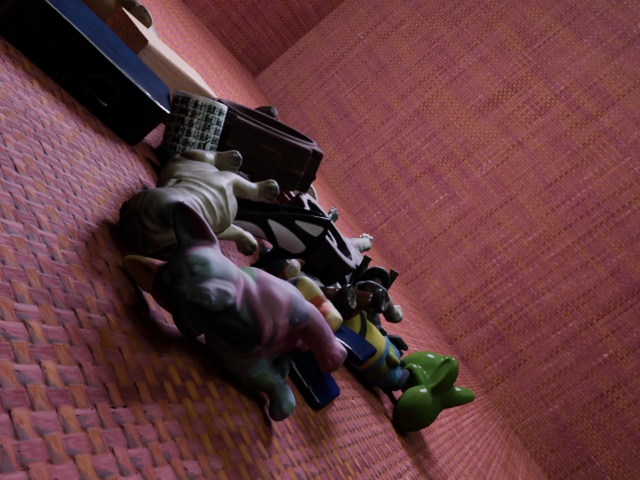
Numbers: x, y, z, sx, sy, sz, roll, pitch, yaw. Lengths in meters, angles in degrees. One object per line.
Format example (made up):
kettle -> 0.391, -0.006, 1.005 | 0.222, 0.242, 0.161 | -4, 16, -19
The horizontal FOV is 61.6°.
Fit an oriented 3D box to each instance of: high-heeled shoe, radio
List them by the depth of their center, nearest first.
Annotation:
radio -> -0.298, -0.235, 0.694 | 0.229, 0.073, 0.131 | 43, 13, -37
high-heeled shoe -> -0.103, -0.063, 0.748 | 0.248, 0.145, 0.086 | 52, 8, -13

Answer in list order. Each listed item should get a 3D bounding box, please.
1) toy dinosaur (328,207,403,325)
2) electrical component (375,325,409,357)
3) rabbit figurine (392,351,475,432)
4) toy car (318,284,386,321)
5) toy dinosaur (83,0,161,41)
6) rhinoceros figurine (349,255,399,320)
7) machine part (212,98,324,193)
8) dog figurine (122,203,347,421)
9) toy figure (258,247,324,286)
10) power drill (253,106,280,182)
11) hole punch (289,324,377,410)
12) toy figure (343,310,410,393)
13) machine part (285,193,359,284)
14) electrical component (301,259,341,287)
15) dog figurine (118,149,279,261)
toy dinosaur -> 0.065, 0.087, 1.135 | 0.192, 0.131, 0.405 | 16, 39, -54
electrical component -> 0.114, 0.197, 0.983 | 0.074, 0.048, 0.119 | 51, -17, -12
rabbit figurine -> 0.189, 0.276, 0.945 | 0.121, 0.159, 0.170 | 61, 23, -5
toy car -> 0.031, 0.090, 0.774 | 0.202, 0.089, 0.053 | 21, 67, -65
toy dinosaur -> -0.355, -0.392, 0.941 | 0.470, 0.105, 0.199 | 50, 4, -41
rhinoceros figurine -> 0.084, 0.090, 0.971 | 0.073, 0.112, 0.190 | 32, -11, 0
machine part -> -0.104, -0.167, 0.930 | 0.201, 0.087, 0.202 | 20, 14, -20
dog figurine -> -0.080, 0.057, 0.531 | 0.219, 0.108, 0.192 | 46, 11, -19
toy figure -> -0.035, 0.066, 0.847 | 0.154, 0.058, 0.064 | 49, 20, -24
power drill -> -0.129, -0.192, 1.147 | 0.231, 0.086, 0.207 | 52, 30, -43
hole punch -> 0.006, 0.139, 0.693 | 0.116, 0.092, 0.142 | 50, 12, 13
toy figure -> 0.078, 0.184, 0.899 | 0.180, 0.082, 0.089 | 52, 8, -14
machine part -> -0.002, -0.003, 0.944 | 0.179, 0.056, 0.179 | 50, 10, -12
electrical component -> -0.020, 0.062, 0.960 | 0.134, 0.058, 0.115 | 53, 7, 11
dog figurine -> -0.163, -0.049, 0.597 | 0.173, 0.121, 0.190 | 20, 12, 28
